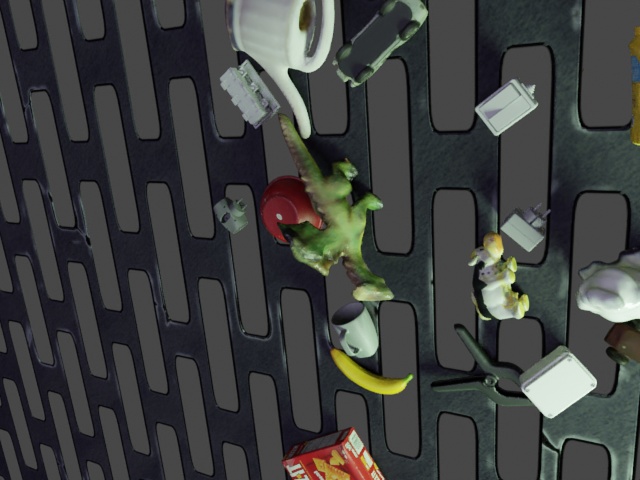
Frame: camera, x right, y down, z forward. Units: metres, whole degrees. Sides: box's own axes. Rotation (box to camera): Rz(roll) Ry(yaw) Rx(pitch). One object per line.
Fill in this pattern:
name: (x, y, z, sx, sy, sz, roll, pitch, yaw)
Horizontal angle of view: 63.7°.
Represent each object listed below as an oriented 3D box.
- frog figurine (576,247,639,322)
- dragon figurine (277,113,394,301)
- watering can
frog figurine: (0.487, 0.089, 0.830, 0.137, 0.162, 0.121, -5, 106, 28)
dragon figurine: (0.003, -0.049, 0.980, 0.120, 0.247, 0.409, -38, 96, 33)
watering can: (-0.084, -0.384, 1.014, 0.225, 0.106, 0.340, 23, 125, 20)
